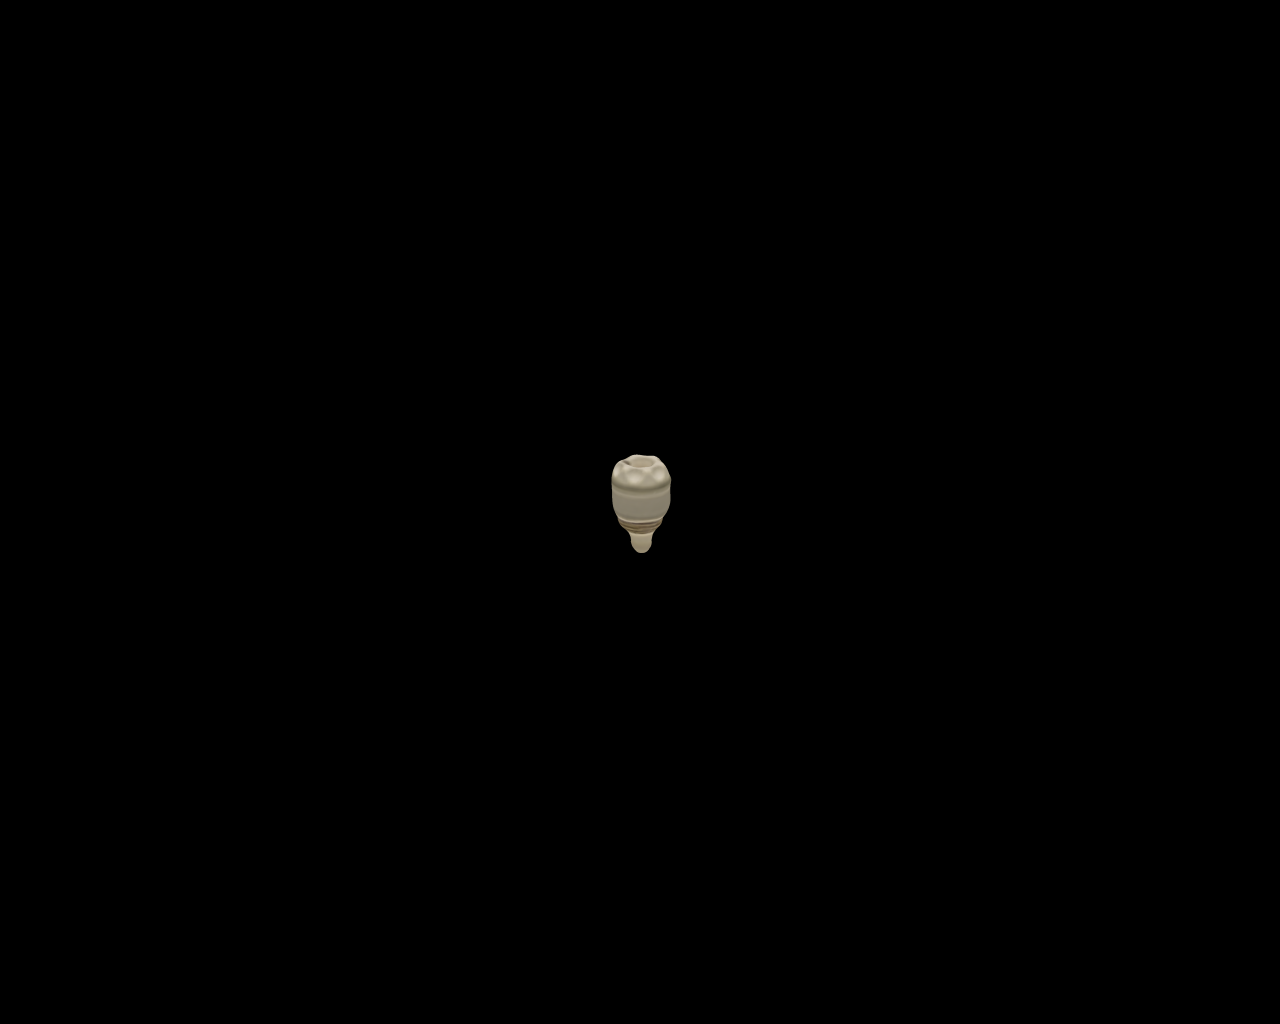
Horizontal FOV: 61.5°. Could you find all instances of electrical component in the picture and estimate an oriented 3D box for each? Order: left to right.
[{"bbox_3d":[0.001,-0.003,0.650,0.035,0.061,0.035,0,25,0],"label":"electrical component"}]
